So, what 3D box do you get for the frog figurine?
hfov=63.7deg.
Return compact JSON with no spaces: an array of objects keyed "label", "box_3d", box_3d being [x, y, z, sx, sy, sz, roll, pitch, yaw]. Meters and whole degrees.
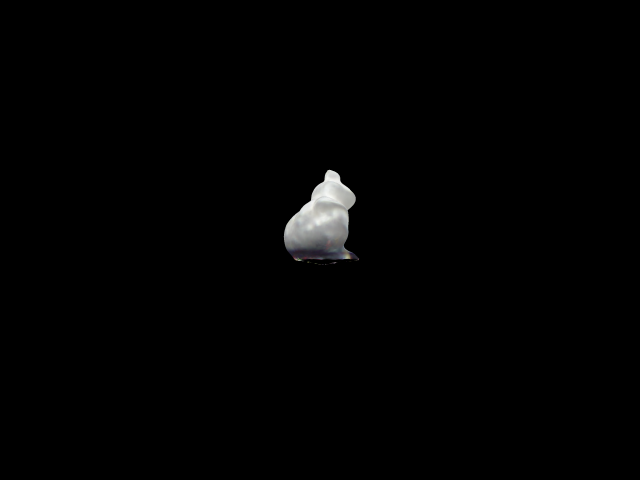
[{"label":"frog figurine","box_3d":[0.003,-0.043,0.850,0.123,0.161,0.136,2,-10,-11]}]
